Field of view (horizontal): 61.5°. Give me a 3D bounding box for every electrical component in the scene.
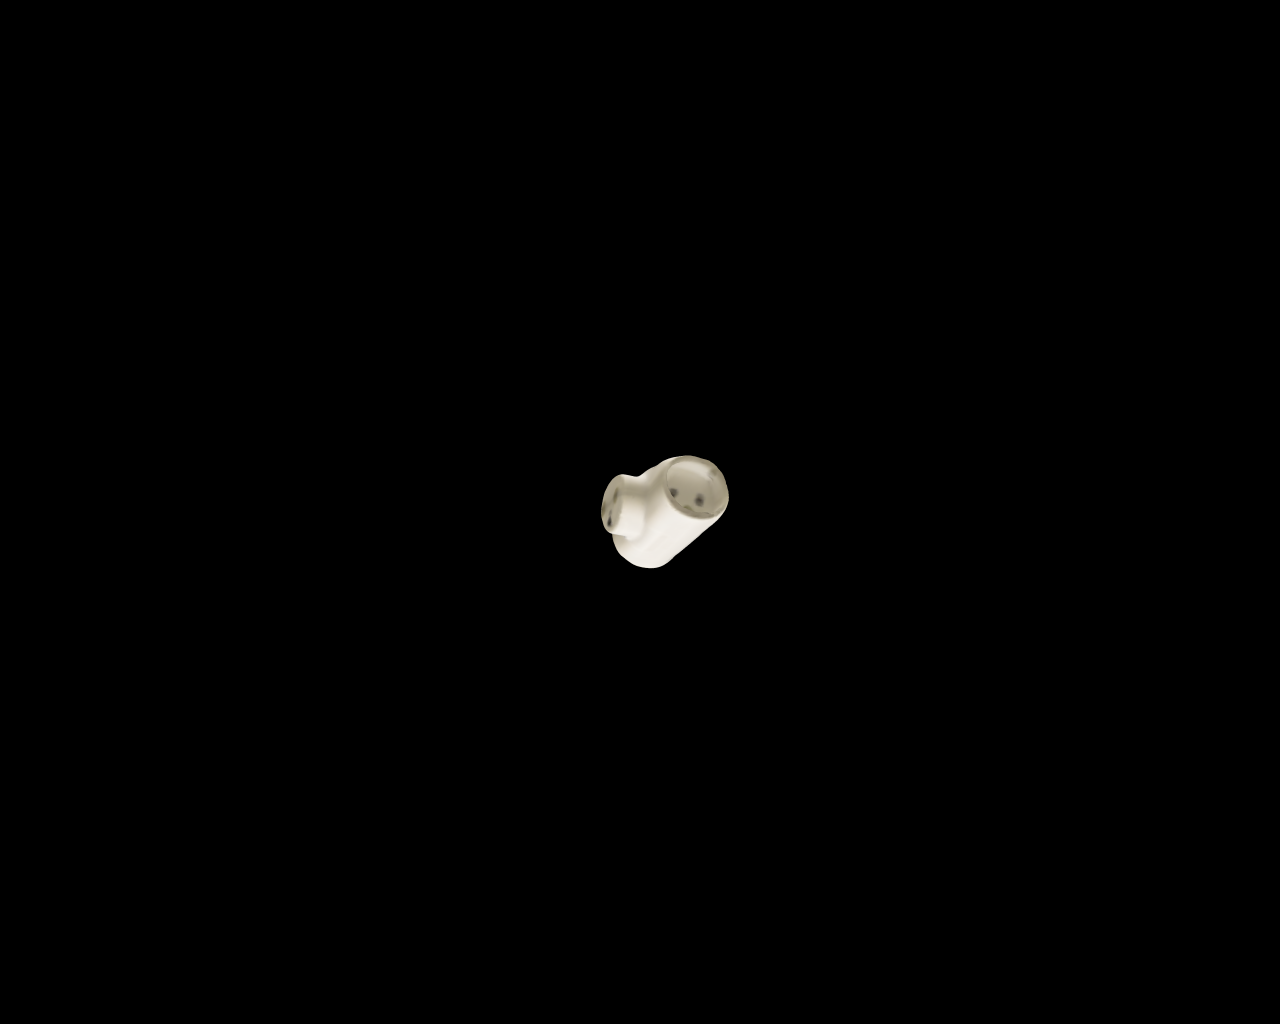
[{"bbox_3d":[0.001,-0.003,0.650,0.079,0.043,0.077,11,-29,-21],"label":"electrical component"}]
